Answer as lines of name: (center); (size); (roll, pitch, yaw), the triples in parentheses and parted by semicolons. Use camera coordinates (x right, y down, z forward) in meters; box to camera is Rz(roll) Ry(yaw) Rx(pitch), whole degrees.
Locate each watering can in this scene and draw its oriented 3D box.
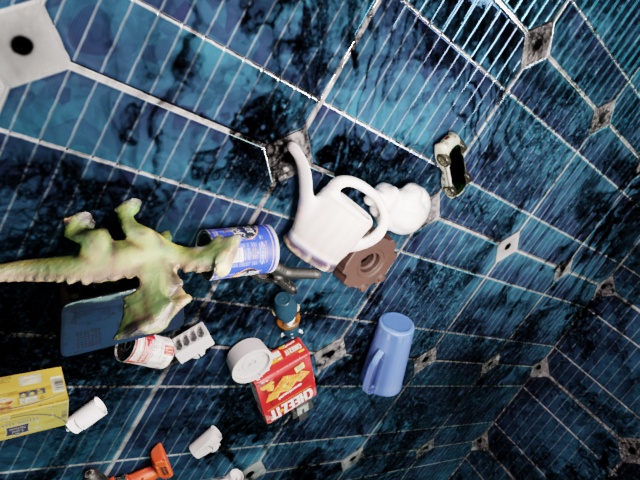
watering can: (0.003, -0.056, 1.118); (0.344, 0.106, 0.223); (31, 104, -36)

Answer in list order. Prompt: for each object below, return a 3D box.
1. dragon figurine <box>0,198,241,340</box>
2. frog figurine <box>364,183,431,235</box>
dragon figurine: (-0.328, 0.061, 0.851); (0.414, 0.247, 0.119); (-23, 138, -25)
frog figurine: (0.186, -0.083, 1.224); (0.136, 0.125, 0.158); (-36, 153, 21)
